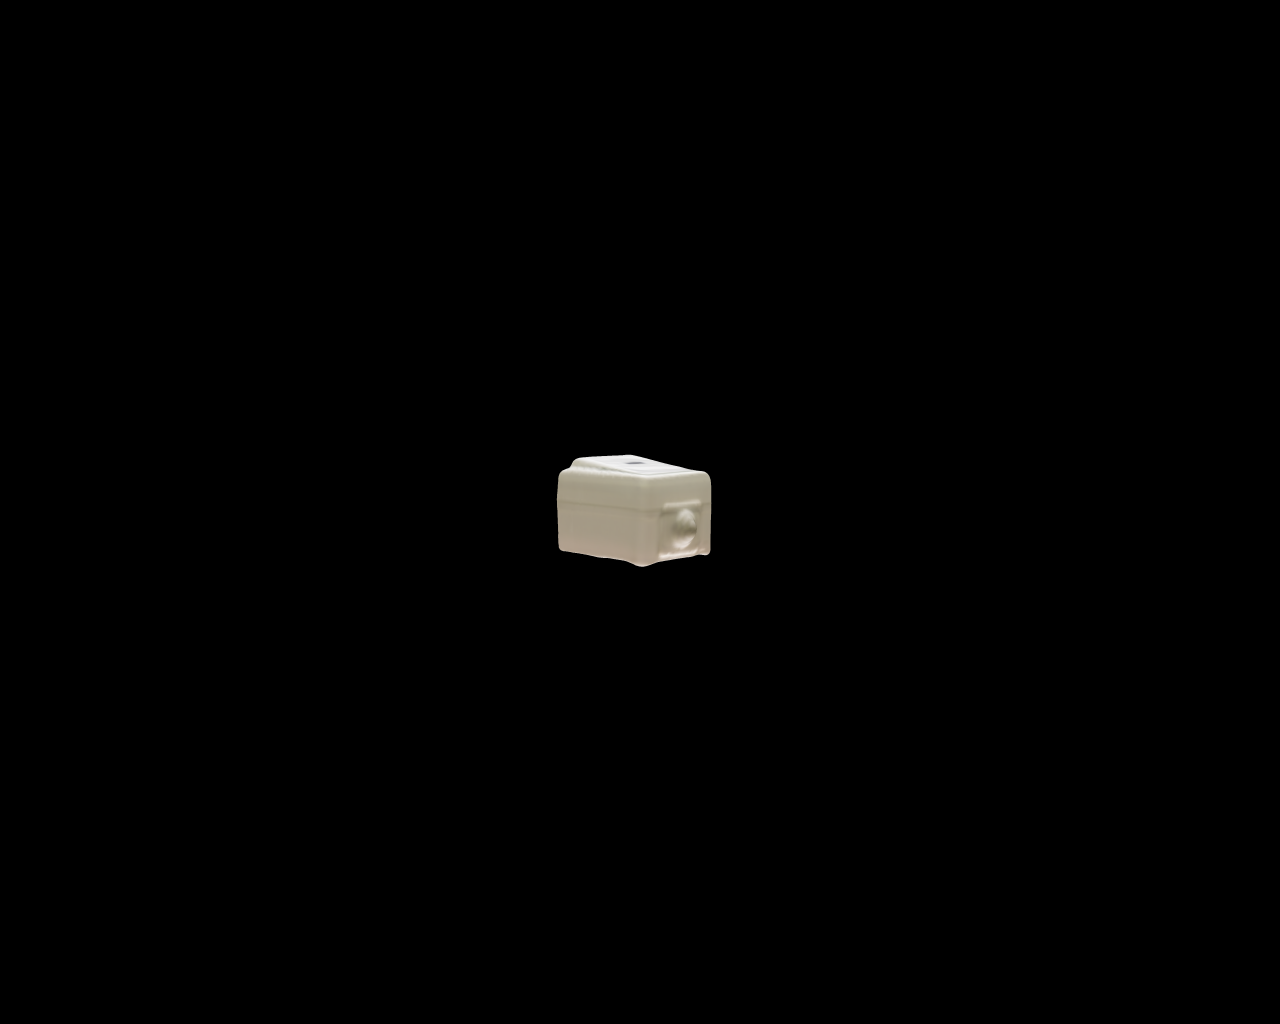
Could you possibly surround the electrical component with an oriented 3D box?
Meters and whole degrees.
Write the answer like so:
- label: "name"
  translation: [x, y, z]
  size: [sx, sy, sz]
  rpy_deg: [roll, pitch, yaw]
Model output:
- label: "electrical component"
  translation: [0.001, -0.003, 0.650]
  size: [0.062, 0.061, 0.096]
  rpy_deg: [-6, 9, -43]
